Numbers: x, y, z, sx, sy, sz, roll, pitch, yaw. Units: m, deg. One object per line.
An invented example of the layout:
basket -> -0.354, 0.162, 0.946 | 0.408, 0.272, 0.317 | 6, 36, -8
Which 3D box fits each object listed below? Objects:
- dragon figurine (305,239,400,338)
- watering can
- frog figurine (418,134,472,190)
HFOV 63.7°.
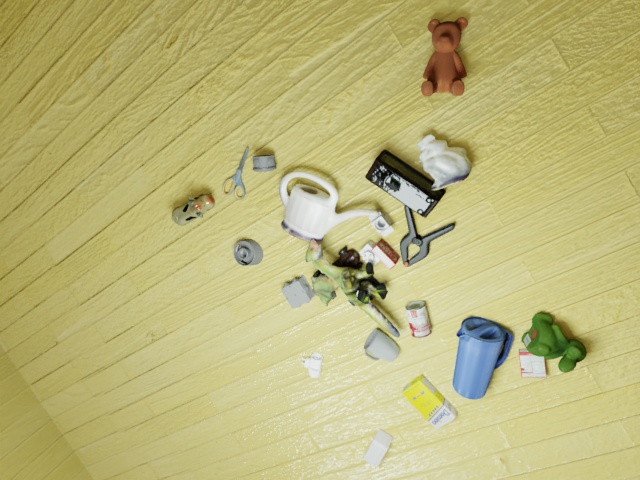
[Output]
dragon figurine -> 0.082, 0.170, 1.688 | 0.241, 0.124, 0.405 | -9, 117, 47
watering can -> 0.005, -0.084, 1.662 | 0.350, 0.105, 0.220 | 29, 117, 17
frog figurine -> 0.356, -0.234, 1.476 | 0.138, 0.122, 0.159 | -20, 91, -7
